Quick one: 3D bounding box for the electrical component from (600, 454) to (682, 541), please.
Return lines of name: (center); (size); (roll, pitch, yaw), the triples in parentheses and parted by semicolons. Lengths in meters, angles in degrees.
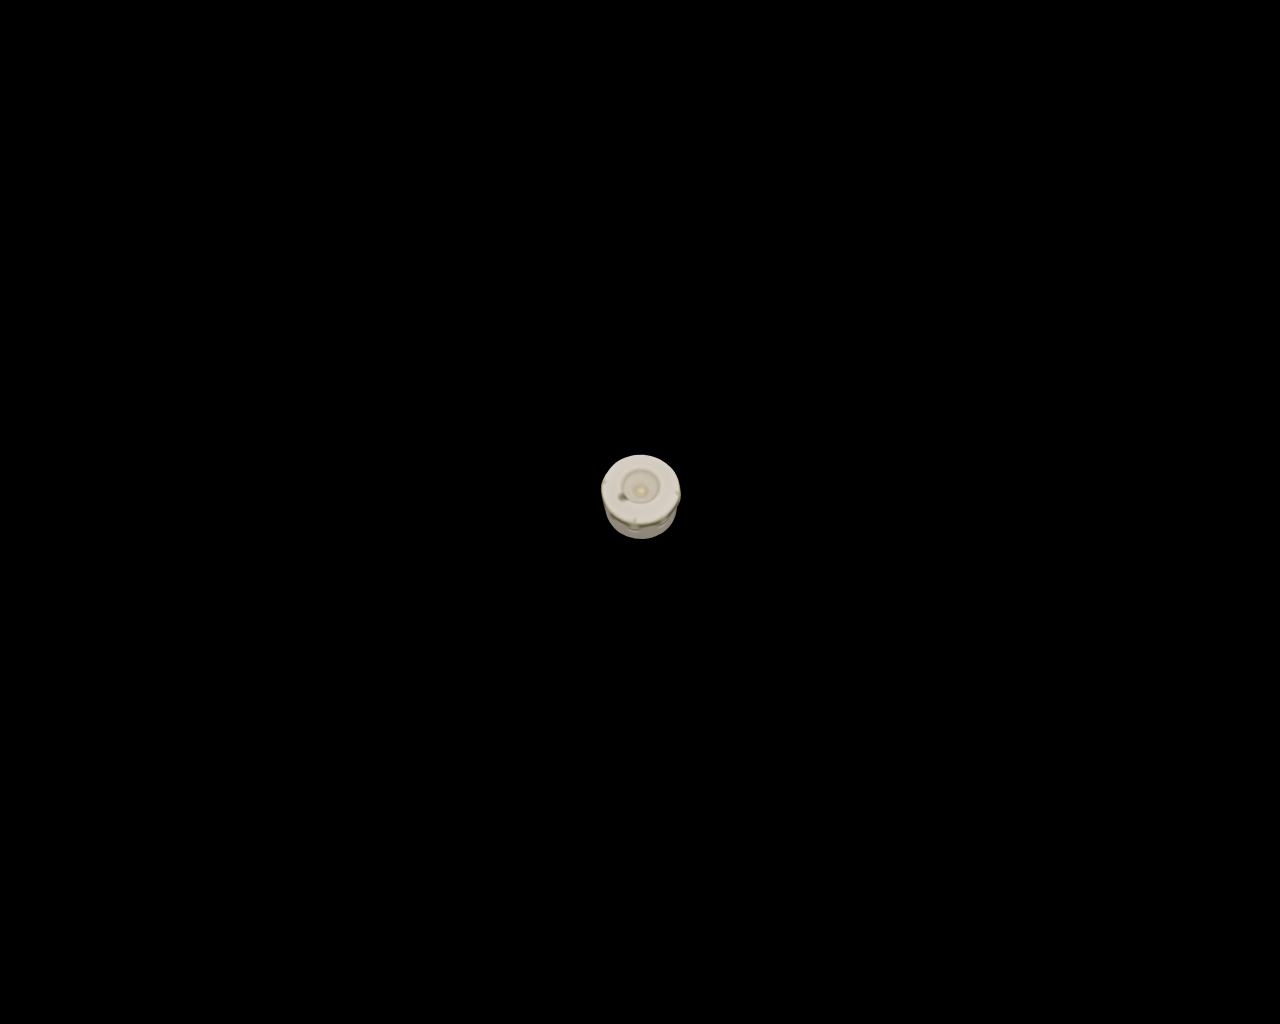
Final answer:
electrical component: (0.001, -0.003, 0.650); (0.048, 0.048, 0.062); (0, -25, 0)
